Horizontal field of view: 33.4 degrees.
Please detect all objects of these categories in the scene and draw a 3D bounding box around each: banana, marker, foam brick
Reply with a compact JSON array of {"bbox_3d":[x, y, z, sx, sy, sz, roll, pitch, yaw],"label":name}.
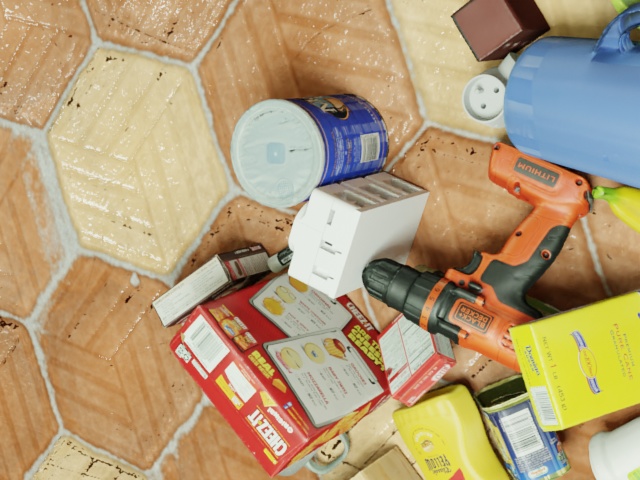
[{"bbox_3d":[0.322,0.011,0.925,0.198,0.069,0.037,37,129,11],"label":"banana"},{"bbox_3d":[-0.008,0.001,1.145,0.121,0.020,0.020,-31,83,31],"label":"marker"},{"bbox_3d":[0.165,-0.198,0.973,0.053,0.078,0.051,-35,82,32],"label":"foam brick"}]

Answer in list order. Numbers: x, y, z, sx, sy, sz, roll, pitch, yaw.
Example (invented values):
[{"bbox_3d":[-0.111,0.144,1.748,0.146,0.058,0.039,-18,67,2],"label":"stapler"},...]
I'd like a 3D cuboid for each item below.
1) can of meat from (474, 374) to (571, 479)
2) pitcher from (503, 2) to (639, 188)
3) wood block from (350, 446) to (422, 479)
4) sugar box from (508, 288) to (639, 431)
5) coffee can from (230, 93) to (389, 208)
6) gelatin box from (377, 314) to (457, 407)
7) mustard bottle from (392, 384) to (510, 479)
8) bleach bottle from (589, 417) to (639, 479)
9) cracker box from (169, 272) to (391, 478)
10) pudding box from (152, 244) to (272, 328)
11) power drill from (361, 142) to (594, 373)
[{"bbox_3d":[0.192,0.180,1.014,0.057,0.102,0.084,-23,90,2],"label":"can of meat"},{"bbox_3d":[0.272,-0.110,0.867,0.243,0.144,0.149,20,95,44],"label":"pitcher"},{"bbox_3d":[0.095,0.332,1.105,0.091,0.090,0.206,-45,76,29],"label":"wood block"},{"bbox_3d":[0.258,0.095,0.919,0.048,0.176,0.093,149,105,-71],"label":"sugar box"},{"bbox_3d":[-0.008,-0.091,1.057,0.103,0.140,0.103,6,102,29],"label":"coffee can"},{"bbox_3d":[0.097,0.111,1.070,0.073,0.030,0.089,-49,31,28],"label":"gelatin box"},{"bbox_3d":[0.148,0.245,1.073,0.096,0.058,0.191,-30,84,49],"label":"mustard bottle"},{"bbox_3d":[0.363,0.156,0.920,0.102,0.068,0.251,42,119,-15],"label":"bleach bottle"},{"bbox_3d":[-0.025,0.121,1.064,0.164,0.213,0.072,49,120,14],"label":"cracker box"},{"bbox_3d":[-0.117,0.051,1.178,0.114,0.089,0.039,-37,79,30],"label":"pudding box"},{"bbox_3d":[0.152,0.007,0.983,0.185,0.057,0.187,26,83,21],"label":"power drill"}]
